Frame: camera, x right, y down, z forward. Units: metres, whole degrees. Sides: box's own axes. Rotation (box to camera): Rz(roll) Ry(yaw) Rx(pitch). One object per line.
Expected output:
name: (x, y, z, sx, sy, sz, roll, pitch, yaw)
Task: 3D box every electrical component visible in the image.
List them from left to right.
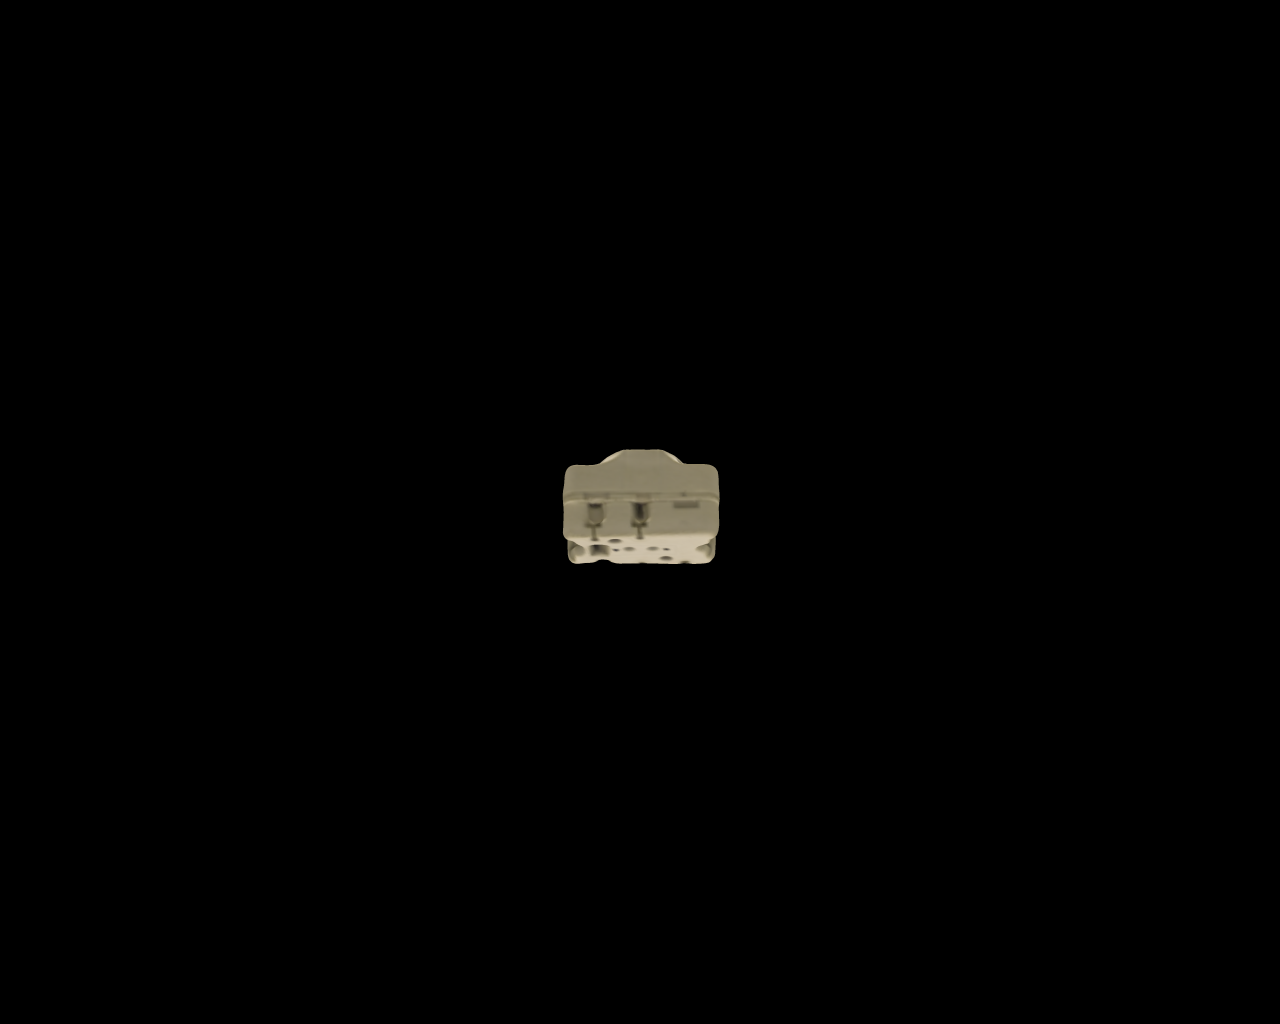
electrical component: (0.001, -0.003, 0.650, 0.089, 0.056, 0.050, 0, -24, 0)
